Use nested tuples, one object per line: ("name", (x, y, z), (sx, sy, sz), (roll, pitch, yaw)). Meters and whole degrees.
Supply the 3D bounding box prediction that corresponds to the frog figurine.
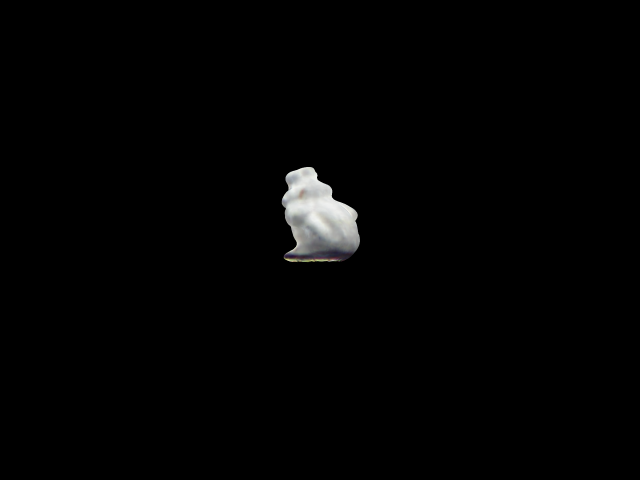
("frog figurine", (0.003, -0.043, 0.850), (0.137, 0.160, 0.122), (2, -4, -32))
